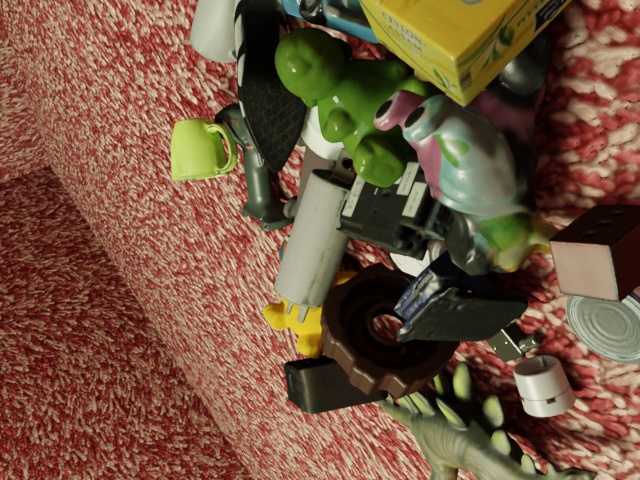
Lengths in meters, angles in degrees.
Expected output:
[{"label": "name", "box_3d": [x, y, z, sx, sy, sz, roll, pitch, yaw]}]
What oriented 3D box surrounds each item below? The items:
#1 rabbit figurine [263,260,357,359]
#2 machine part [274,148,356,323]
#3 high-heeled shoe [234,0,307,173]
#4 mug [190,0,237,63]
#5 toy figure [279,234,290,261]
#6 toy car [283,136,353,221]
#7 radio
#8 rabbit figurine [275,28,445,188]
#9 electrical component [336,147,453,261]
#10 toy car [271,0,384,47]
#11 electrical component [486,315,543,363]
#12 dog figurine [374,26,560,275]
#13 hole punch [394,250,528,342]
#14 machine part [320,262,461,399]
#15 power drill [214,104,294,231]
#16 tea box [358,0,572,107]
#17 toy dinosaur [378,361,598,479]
[{"label": "rabbit figurine", "box_3d": [-0.006, 0.094, 0.840, 0.122, 0.162, 0.173, 49, 171, 25]}, {"label": "machine part", "box_3d": [-0.001, -0.002, 0.702, 0.079, 0.079, 0.243, 35, 115, 40]}, {"label": "high-heeled shoe", "box_3d": [-0.076, -0.222, 0.704, 0.145, 0.086, 0.248, -131, 41, -61]}, {"label": "mug", "box_3d": [-0.133, -0.313, 0.762, 0.110, 0.081, 0.107, 55, 144, 26]}, {"label": "toy figure", "box_3d": [-0.038, 0.018, 0.899, 0.064, 0.058, 0.154, 43, 169, -4]}, {"label": "toy car", "box_3d": [-0.002, -0.080, 0.785, 0.089, 0.053, 0.202, 35, 139, 23]}, {"label": "radio", "box_3d": [0.017, 0.228, 0.885, 0.229, 0.131, 0.073, 131, 130, -75]}, {"label": "rabbit figurine", "box_3d": [0.028, -0.163, 0.555, 0.170, 0.121, 0.159, 31, -161, -31]}, {"label": "electrical component", "box_3d": [0.091, -0.042, 0.600, 0.134, 0.058, 0.115, 22, 90, 53]}, {"label": "toy car", "box_3d": [0.023, -0.265, 0.546, 0.162, 0.109, 0.102, 47, 124, 48]}, {"label": "electrical component", "box_3d": [0.217, 0.114, 0.634, 0.063, 0.021, 0.094, 54, 150, 12]}, {"label": "dog figurine", "box_3d": [0.163, -0.073, 0.477, 0.219, 0.191, 0.109, 41, 180, -25]}, {"label": "hole punch", "box_3d": [0.146, 0.053, 0.591, 0.142, 0.116, 0.092, 116, 152, -58]}, {"label": "machine part", "box_3d": [0.089, 0.115, 0.695, 0.179, 0.179, 0.056, 46, 151, 26]}, {"label": "power drill", "box_3d": [-0.092, -0.121, 0.869, 0.232, 0.086, 0.207, 30, 143, 47]}, {"label": "tea box", "box_3d": [0.120, -0.189, 0.361, 0.098, 0.169, 0.068, 45, -176, 25]}, {"label": "toy dinosaur", "box_3d": [0.183, 0.270, 0.757, 0.471, 0.105, 0.198, -26, 86, 65]}]
